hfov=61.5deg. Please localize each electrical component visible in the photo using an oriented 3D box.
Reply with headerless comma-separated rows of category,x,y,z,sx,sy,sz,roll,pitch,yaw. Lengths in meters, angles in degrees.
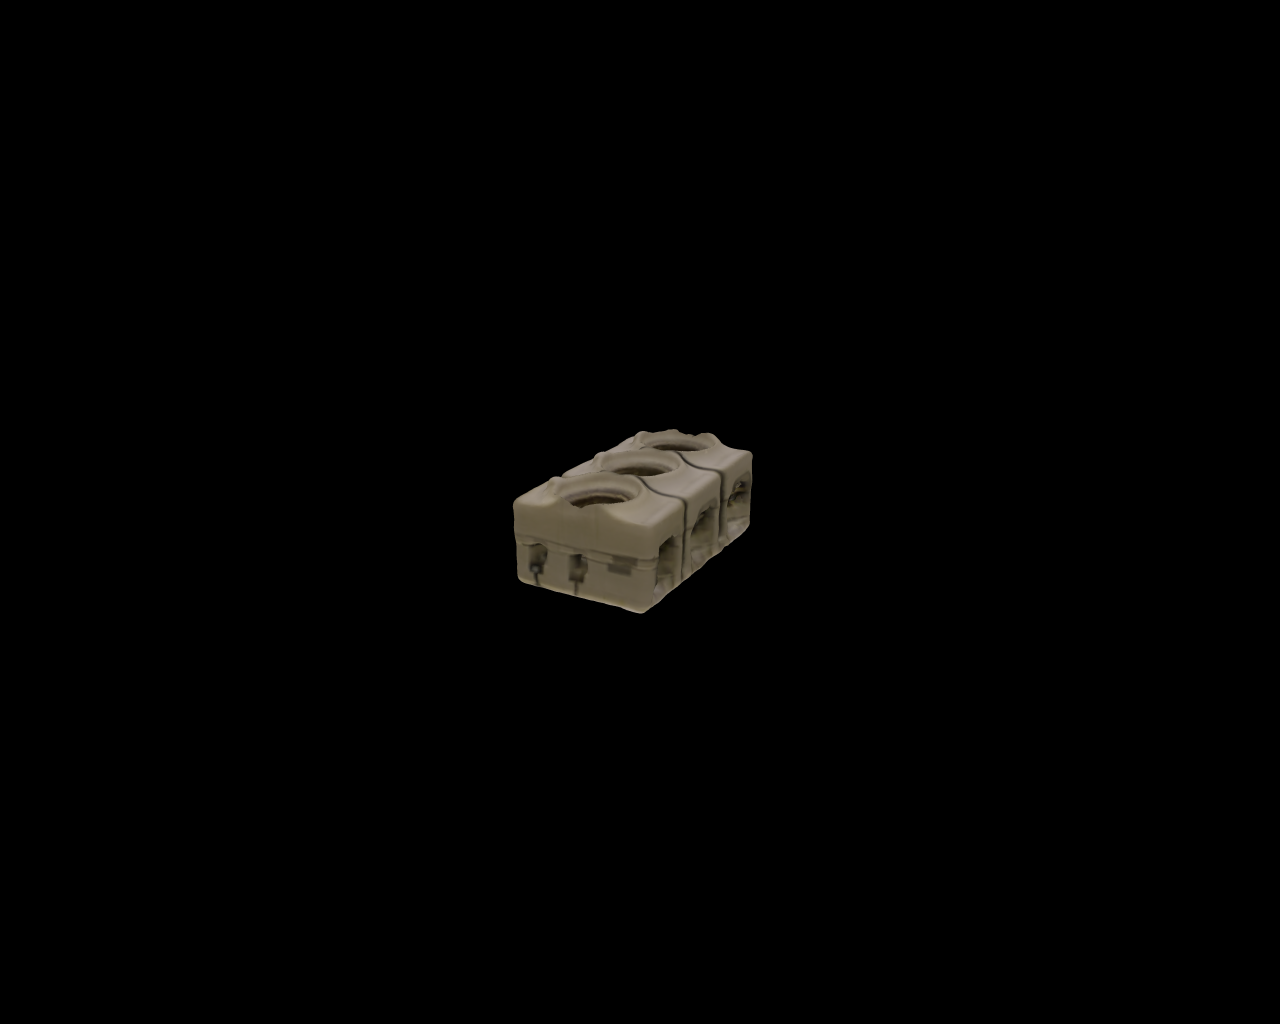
electrical component,0.001,-0.003,0.650,0.089,0.061,0.150,10,23,26
